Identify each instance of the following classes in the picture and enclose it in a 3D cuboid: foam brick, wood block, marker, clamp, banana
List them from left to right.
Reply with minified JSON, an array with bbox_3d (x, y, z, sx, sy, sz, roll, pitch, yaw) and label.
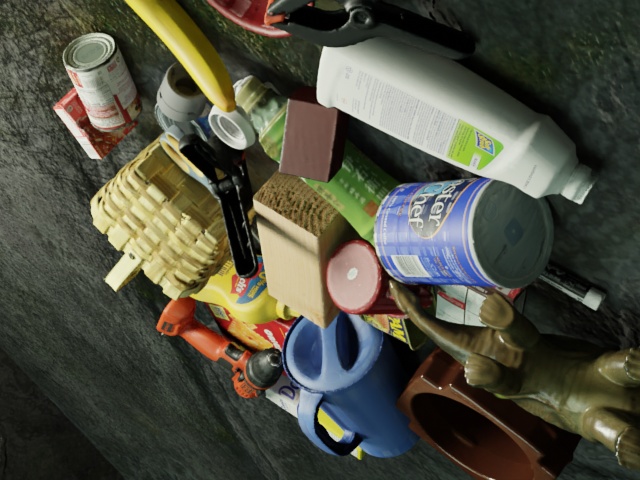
[{"bbox_3d":[-0.152,-0.213,1.103,0.037,0.069,0.197,-38,102,29],"label":"banana"},{"bbox_3d":[-0.099,-0.053,1.176,0.210,0.036,0.164,-78,-32,-76],"label":"clamp"},{"bbox_3d":[-0.007,0.001,1.226,0.091,0.090,0.206,30,154,20],"label":"wood block"},{"bbox_3d":[-0.004,-0.101,1.015,0.051,0.053,0.078,14,115,11],"label":"foam brick"},{"bbox_3d":[0.040,-0.194,0.838,0.171,0.039,0.120,3,136,5],"label":"clamp"},{"bbox_3d":[0.221,0.031,1.043,0.121,0.020,0.020,30,154,19],"label":"marker"}]

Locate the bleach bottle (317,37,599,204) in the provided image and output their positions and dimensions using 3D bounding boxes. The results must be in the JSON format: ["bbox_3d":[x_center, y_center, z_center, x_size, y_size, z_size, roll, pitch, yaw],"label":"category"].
[{"bbox_3d":[0.119,-0.102,0.916,0.251,0.068,0.102,32,156,12],"label":"bleach bottle"}]

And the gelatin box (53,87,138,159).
[{"bbox_3d":[-0.286,-0.160,1.363,0.030,0.073,0.089,8,140,47],"label":"gelatin box"}]

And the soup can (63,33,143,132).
[{"bbox_3d":[-0.261,-0.190,1.286,0.069,0.068,0.102,25,151,29],"label":"soup can"}]

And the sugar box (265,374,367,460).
[{"bbox_3d":[0.014,0.237,1.581,0.176,0.093,0.048,31,153,17],"label":"sugar box"}]

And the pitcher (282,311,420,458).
[{"bbox_3d":[0.050,0.199,1.389,0.242,0.149,0.145,57,-175,-48],"label":"pitcher"}]

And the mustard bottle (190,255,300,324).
[{"bbox_3d":[-0.094,0.062,1.437,0.192,0.096,0.058,23,150,32],"label":"mustard bottle"}]

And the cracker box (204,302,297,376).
[{"bbox_3d":[-0.057,0.129,1.526,0.214,0.072,0.164,21,150,33],"label":"cracker box"}]

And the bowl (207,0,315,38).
[{"bbox_3d":[-0.056,-0.254,0.911,0.162,0.055,0.162,31,154,17],"label":"bowl"}]

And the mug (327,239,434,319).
[{"bbox_3d":[0.069,0.045,1.147,0.081,0.093,0.117,3,-158,-47],"label":"mug"}]

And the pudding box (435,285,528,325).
[{"bbox_3d":[0.172,0.069,1.151,0.090,0.039,0.113,28,155,20],"label":"pudding box"}]

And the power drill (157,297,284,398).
[{"bbox_3d":[-0.138,0.148,1.512,0.187,0.057,0.185,39,154,0],"label":"power drill"}]

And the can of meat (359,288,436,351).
[{"bbox_3d":[0.086,0.070,1.252,0.084,0.057,0.102,26,151,33],"label":"can of meat"}]

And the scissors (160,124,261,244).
[{"bbox_3d":[-0.129,-0.061,1.282,0.096,0.016,0.201,23,153,55],"label":"scissors"}]

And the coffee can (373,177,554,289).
[{"bbox_3d":[0.133,-0.007,1.003,0.102,0.102,0.141,51,153,-23],"label":"coffee can"}]

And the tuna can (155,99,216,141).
[{"bbox_3d":[-0.153,-0.141,1.256,0.086,0.033,0.086,32,154,17],"label":"tuna can"}]
